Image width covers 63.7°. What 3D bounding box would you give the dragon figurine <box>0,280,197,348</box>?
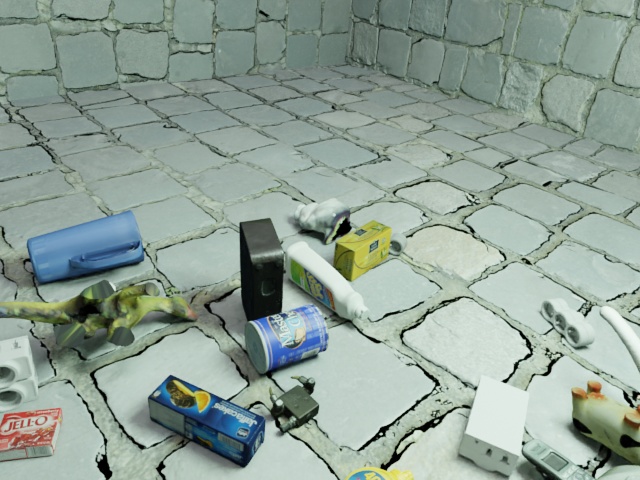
[{"bbox_3d":[-0.452,0.138,1.036,0.410,0.123,0.241,6,-6,-19],"label":"dragon figurine"}]

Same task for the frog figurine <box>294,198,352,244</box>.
[{"bbox_3d":[0.005,-0.075,1.486,0.161,0.120,0.139,36,59,23],"label":"frog figurine"}]

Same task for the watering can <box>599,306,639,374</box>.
[{"bbox_3d":[0.623,0.283,0.896,0.104,0.219,0.354,-20,35,-9],"label":"watering can"}]
